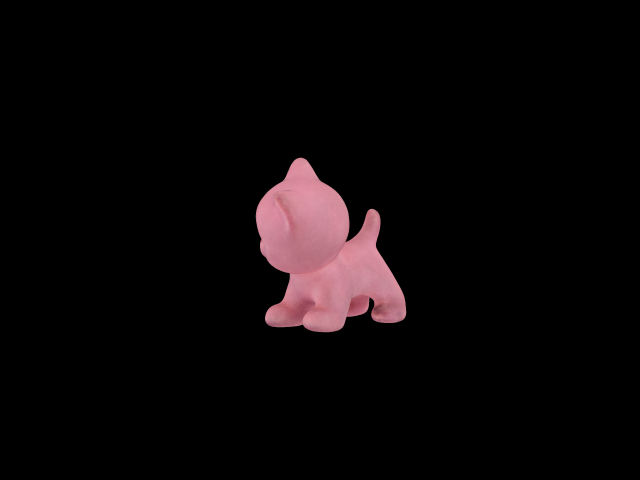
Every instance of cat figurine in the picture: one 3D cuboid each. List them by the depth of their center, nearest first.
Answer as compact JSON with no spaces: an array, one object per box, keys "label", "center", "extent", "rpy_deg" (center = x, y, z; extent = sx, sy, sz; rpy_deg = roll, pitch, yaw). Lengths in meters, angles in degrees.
[{"label":"cat figurine","center":[0.004,0.001,0.400],"extent":[0.067,0.118,0.128],"rpy_deg":[0,0,44]}]
